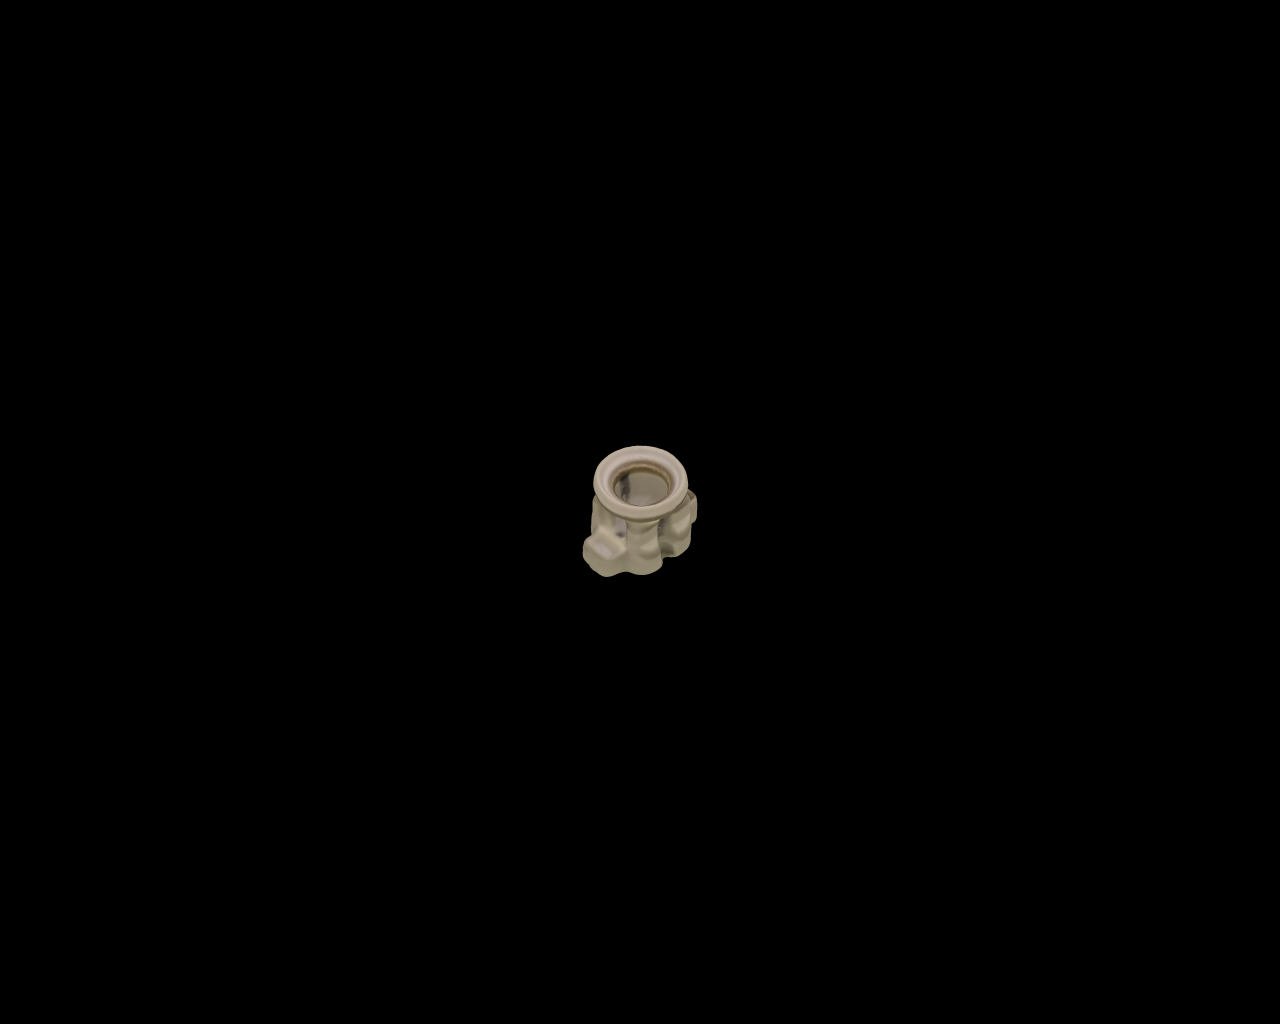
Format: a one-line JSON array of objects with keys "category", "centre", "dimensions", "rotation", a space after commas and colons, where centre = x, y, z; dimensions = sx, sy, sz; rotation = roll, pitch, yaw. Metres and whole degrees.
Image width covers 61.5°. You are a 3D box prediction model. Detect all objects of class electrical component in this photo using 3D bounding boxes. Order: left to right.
[{"category": "electrical component", "centre": [0.001, -0.003, 0.650], "dimensions": [0.078, 0.056, 0.058], "rotation": [-32, 54, -27]}]
